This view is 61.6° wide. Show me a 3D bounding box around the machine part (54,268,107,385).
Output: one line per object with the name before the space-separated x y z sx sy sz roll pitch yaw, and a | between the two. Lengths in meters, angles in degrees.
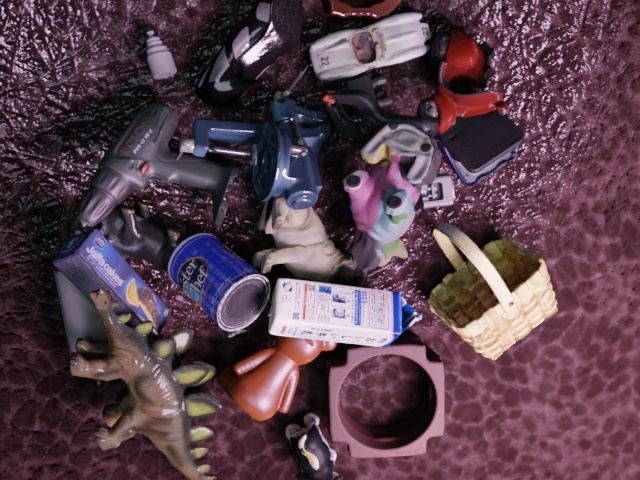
machine part | -0.392 0.123 0.904 0.079 0.079 0.243 -9 98 -1

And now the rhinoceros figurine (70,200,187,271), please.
rhinoceros figurine | -0.315 -0.007 0.898 0.190 0.073 0.112 20 107 -7

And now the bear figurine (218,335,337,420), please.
bear figurine | -0.072 0.206 0.925 0.120 0.132 0.196 39 76 -8

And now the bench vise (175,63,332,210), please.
bench vise | -0.094 -0.152 0.820 0.240 0.129 0.223 2 71 -25

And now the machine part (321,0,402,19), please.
machine part | 0.057 -0.431 0.833 0.179 0.056 0.179 -8 116 -18

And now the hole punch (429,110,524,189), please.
hole punch | 0.264 -0.162 0.901 0.142 0.092 0.116 -34 67 5

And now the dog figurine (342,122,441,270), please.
dog figurine | 0.110 -0.053 0.845 0.109 0.219 0.191 27 70 20

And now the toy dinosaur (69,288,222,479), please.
toy dinosaur | -0.262 0.266 0.876 0.199 0.105 0.470 -14 119 -7

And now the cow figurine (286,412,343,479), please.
cow figurine | 0.000 0.400 0.947 0.068 0.098 0.167 -24 97 -6

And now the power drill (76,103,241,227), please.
power drill | -0.243 -0.091 0.855 0.207 0.086 0.232 19 68 -7

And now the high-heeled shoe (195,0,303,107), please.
high-heeled shoe | -0.117 -0.329 0.880 0.145 0.086 0.248 6 71 34

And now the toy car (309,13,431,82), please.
toy car | 0.083 -0.314 0.879 0.202 0.056 0.073 -16 98 0

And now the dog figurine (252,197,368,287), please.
dog figurine | -0.003 -0.001 0.906 0.190 0.121 0.172 10 100 -18

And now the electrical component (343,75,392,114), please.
electrical component | 0.071 -0.241 0.905 0.094 0.021 0.063 -16 99 -1

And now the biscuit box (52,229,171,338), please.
biscuit box | -0.330 0.077 0.864 0.063 0.059 0.202 -15 126 24

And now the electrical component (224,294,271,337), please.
electrical component | -0.123 0.126 0.923 0.102 0.078 0.045 -25 73 -5

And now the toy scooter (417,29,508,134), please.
toy scooter | 0.235 -0.251 0.857 0.135 0.075 0.184 9 75 16

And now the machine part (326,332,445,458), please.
machine part | 0.111 0.267 0.941 0.202 0.087 0.200 -3 98 -4

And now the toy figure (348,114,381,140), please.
toy figure | 0.114 -0.165 0.900 0.154 0.058 0.064 31 89 -1
